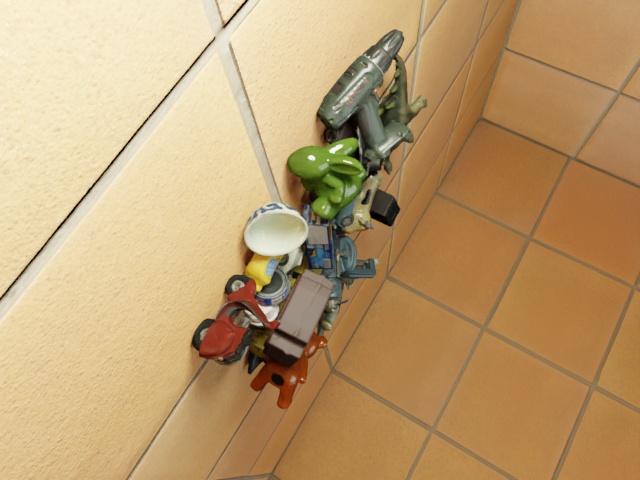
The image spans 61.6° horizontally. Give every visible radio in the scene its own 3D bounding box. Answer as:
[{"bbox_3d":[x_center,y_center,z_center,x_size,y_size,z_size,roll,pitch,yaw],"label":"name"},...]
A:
[{"bbox_3d":[0.170,-0.109,1.663,0.073,0.131,0.229,-63,165,1],"label":"radio"}]

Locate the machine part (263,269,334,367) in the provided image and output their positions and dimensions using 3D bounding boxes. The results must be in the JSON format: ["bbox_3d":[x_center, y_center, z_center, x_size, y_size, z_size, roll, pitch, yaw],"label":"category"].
[{"bbox_3d":[-0.053,0.179,1.238,0.201,0.087,0.201,119,-4,-66],"label":"machine part"}]

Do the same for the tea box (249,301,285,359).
[{"bbox_3d":[-0.122,0.210,1.379,0.169,0.068,0.098,-53,163,-26],"label":"tea box"}]

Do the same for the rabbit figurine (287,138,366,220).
[{"bbox_3d":[0.014,-0.132,1.077,0.159,0.121,0.170,-23,151,25],"label":"rabbit figurine"}]

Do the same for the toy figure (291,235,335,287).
[{"bbox_3d":[-0.023,0.054,1.386,0.082,0.089,0.180,31,92,-35],"label":"toy figure"}]

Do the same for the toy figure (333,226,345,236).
[{"bbox_3d":[0.036,0.015,1.590,0.154,0.058,0.064,-66,-157,9],"label":"toy figure"}]

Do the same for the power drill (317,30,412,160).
[{"bbox_3d":[0.117,-0.279,1.097,0.232,0.086,0.207,-43,139,-5],"label":"power drill"}]

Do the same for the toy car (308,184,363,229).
[{"bbox_3d":[0.028,-0.100,1.252,0.103,0.109,0.161,-9,140,-25],"label":"toy car"}]

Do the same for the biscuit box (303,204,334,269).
[{"bbox_3d":[-0.003,-0.004,1.242,0.202,0.059,0.063,83,9,-59],"label":"biscuit box"}]

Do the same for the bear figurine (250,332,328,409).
[{"bbox_3d":[-0.073,0.307,1.372,0.196,0.120,0.131,-48,166,-57],"label":"bear figurine"}]

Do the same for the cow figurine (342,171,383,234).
[{"bbox_3d":[0.111,-0.107,1.476,0.194,0.127,0.085,-65,162,3],"label":"cow figurine"}]

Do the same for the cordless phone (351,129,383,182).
[{"bbox_3d":[0.073,-0.184,1.344,0.184,0.089,0.146,-42,158,-25],"label":"cordless phone"}]

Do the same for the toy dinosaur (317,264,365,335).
[{"bbox_3d":[0.032,0.187,1.785,0.192,0.131,0.404,-49,167,-38],"label":"toy dinosaur"}]

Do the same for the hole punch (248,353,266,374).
[{"bbox_3d":[-0.146,0.306,1.478,0.116,0.092,0.142,-92,-168,-53],"label":"hole punch"}]

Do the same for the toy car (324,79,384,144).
[{"bbox_3d":[0.071,-0.288,1.160,0.089,0.053,0.202,-2,120,-50],"label":"toy car"}]

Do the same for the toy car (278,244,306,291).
[{"bbox_3d":[-0.088,0.082,1.285,0.073,0.056,0.201,-31,146,-63],"label":"toy car"}]

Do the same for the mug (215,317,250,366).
[{"bbox_3d":[-0.188,0.216,1.169,0.107,0.081,0.109,98,17,-80],"label":"mug"}]

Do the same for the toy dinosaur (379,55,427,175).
[{"bbox_3d":[0.192,-0.323,1.414,0.198,0.105,0.470,-50,157,-27],"label":"toy dinosaur"}]

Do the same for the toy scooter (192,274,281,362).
[{"bbox_3d":[-0.157,0.168,1.057,0.184,0.135,0.075,-58,167,-8],"label":"toy scooter"}]

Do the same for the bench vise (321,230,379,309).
[{"bbox_3d":[0.074,0.082,1.501,0.240,0.223,0.129,4,154,-36],"label":"bench vise"}]
